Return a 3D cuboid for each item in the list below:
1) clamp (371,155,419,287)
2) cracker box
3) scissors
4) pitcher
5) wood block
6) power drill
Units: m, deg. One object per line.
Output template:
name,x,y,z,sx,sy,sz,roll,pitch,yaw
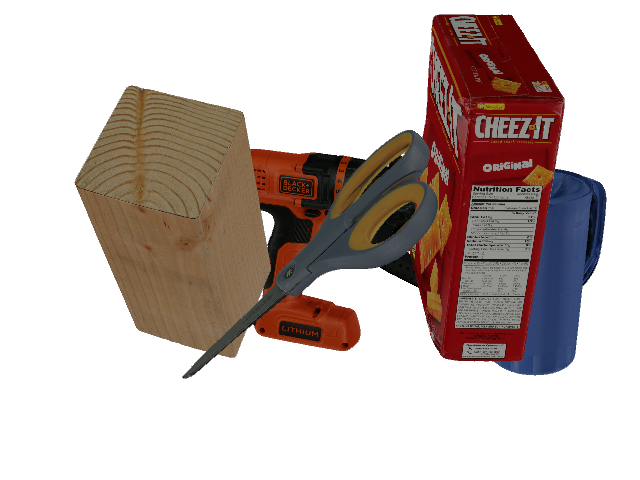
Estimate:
clamp,0.070,-0.018,1.227,0.164,0.210,0.036,-13,-38,-26
cracker box,0.116,-0.041,0.801,0.072,0.214,0.164,-1,31,-4
scissors,-0.003,0.023,0.600,0.016,0.202,0.096,38,5,-28
pitcher,0.273,0.036,1.322,0.149,0.243,0.145,3,23,15
wood block,-0.100,-0.006,0.787,0.090,0.090,0.206,15,-29,12
power drill,0.007,0.008,1.019,0.184,0.188,0.057,9,20,16
